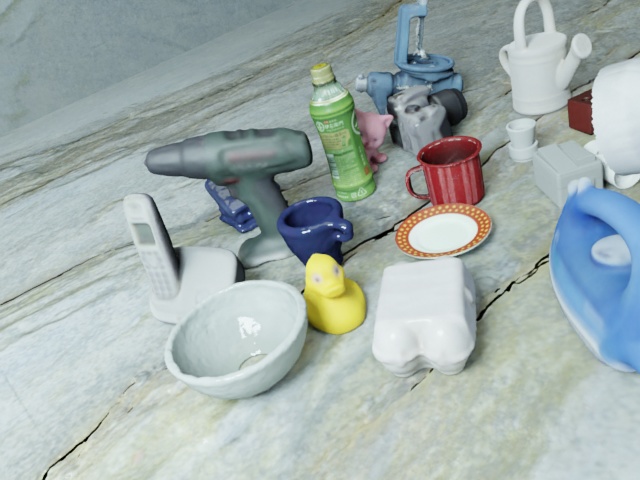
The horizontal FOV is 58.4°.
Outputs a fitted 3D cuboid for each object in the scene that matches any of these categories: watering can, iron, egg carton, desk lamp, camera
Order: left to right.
[{"bbox_3d":[0.114,0.079,0.617,0.107,0.069,0.150,-8,32,17],"label":"egg carton"},{"bbox_3d":[0.199,-0.227,1.028,0.137,0.101,0.142,-24,31,-9],"label":"camera"},{"bbox_3d":[0.385,-0.326,0.993,0.172,0.194,0.101,7,39,37],"label":"watering can"},{"bbox_3d":[0.288,0.010,0.560,0.118,0.142,0.258,-18,31,1],"label":"iron"},{"bbox_3d":[0.394,-0.086,0.585,0.202,0.214,0.118,13,43,42],"label":"desk lamp"}]

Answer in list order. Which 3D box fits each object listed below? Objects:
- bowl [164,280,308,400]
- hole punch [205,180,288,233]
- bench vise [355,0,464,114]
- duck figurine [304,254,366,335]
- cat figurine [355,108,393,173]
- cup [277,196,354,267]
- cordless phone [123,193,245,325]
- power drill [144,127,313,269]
[{"bbox_3d":[-0.085,0.123,0.650,0.167,0.075,0.167,-14,31,9],"label":"bowl"},{"bbox_3d":[-0.126,-0.080,0.980,0.109,0.091,0.100,-33,33,-22],"label":"hole punch"},{"bbox_3d":[0.170,-0.355,1.132,0.207,0.220,0.121,-24,31,-9],"label":"bench vise"},{"bbox_3d":[0.008,0.054,0.697,0.077,0.086,0.104,-25,31,-9],"label":"duck figurine"},{"bbox_3d":[0.069,-0.182,1.010,0.127,0.118,0.067,5,38,35],"label":"cat figurine"},{"bbox_3d":[0.007,0.003,0.771,0.117,0.095,0.092,13,43,41],"label":"cup"},{"bbox_3d":[-0.183,0.023,0.755,0.147,0.185,0.094,-2,35,27],"label":"cordless phone"},{"bbox_3d":[-0.110,-0.066,0.834,0.229,0.209,0.075,-17,31,3],"label":"power drill"}]
